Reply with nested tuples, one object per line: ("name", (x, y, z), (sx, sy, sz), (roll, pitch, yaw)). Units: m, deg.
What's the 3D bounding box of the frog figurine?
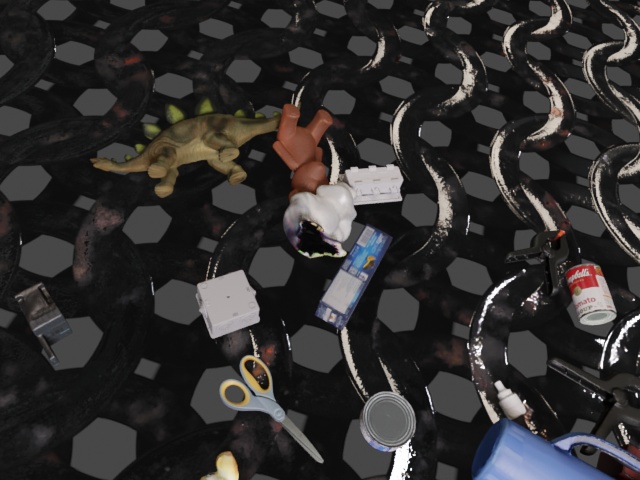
("frog figurine", (0.003, -0.050, 0.987), (0.136, 0.163, 0.120), (30, -43, -16))
